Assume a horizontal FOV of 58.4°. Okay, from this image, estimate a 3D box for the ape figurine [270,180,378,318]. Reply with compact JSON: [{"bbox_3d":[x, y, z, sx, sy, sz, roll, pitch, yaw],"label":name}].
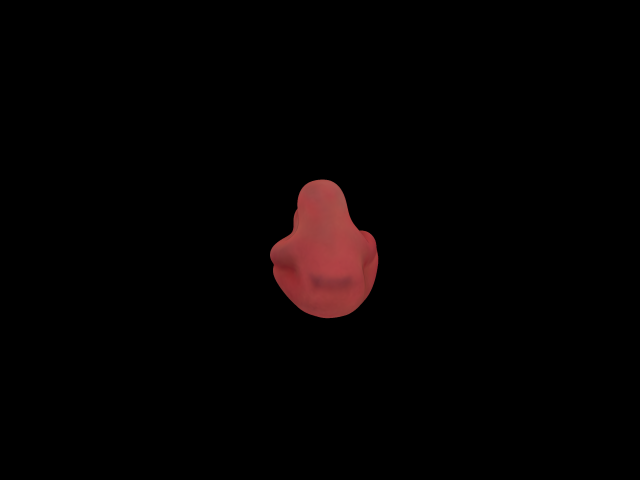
[{"bbox_3d":[0.004,0.001,0.400,0.078,0.092,0.076,0,25,0],"label":"ape figurine"}]
